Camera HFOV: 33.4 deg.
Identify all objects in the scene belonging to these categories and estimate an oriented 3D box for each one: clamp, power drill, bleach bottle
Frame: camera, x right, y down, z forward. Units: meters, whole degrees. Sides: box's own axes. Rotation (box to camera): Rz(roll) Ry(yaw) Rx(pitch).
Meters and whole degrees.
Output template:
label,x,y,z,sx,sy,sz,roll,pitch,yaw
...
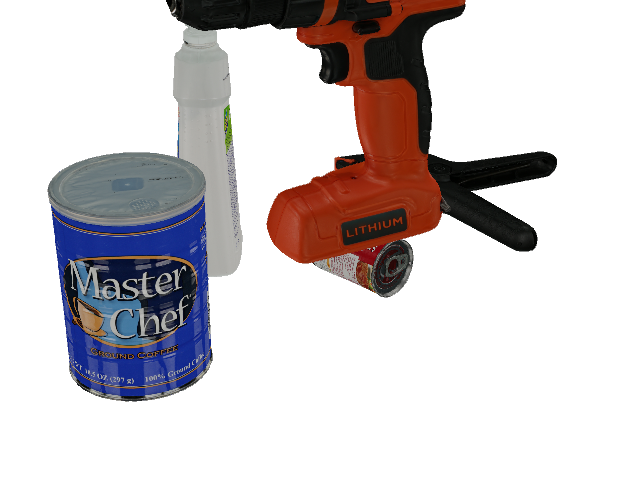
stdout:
label,x,y,z,sx,sy,sz,roll,pitch,yaw
clamp,0.118,-0.055,1.000,0.210,0.036,0.164,13,32,20
power drill,0.007,-0.082,0.589,0.184,0.188,0.057,-13,35,-21
bleach bottle,-0.113,-0.094,1.046,0.068,0.251,0.102,-1,29,-3

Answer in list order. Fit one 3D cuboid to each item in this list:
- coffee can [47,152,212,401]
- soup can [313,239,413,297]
label,x,y,z,sx,sy,sz,roll,pitch,yaw
coffee can,-0.127,0.023,0.731,0.103,0.140,0.103,0,28,0
soup can,0.045,0.016,1.210,0.102,0.068,0.068,23,15,40
